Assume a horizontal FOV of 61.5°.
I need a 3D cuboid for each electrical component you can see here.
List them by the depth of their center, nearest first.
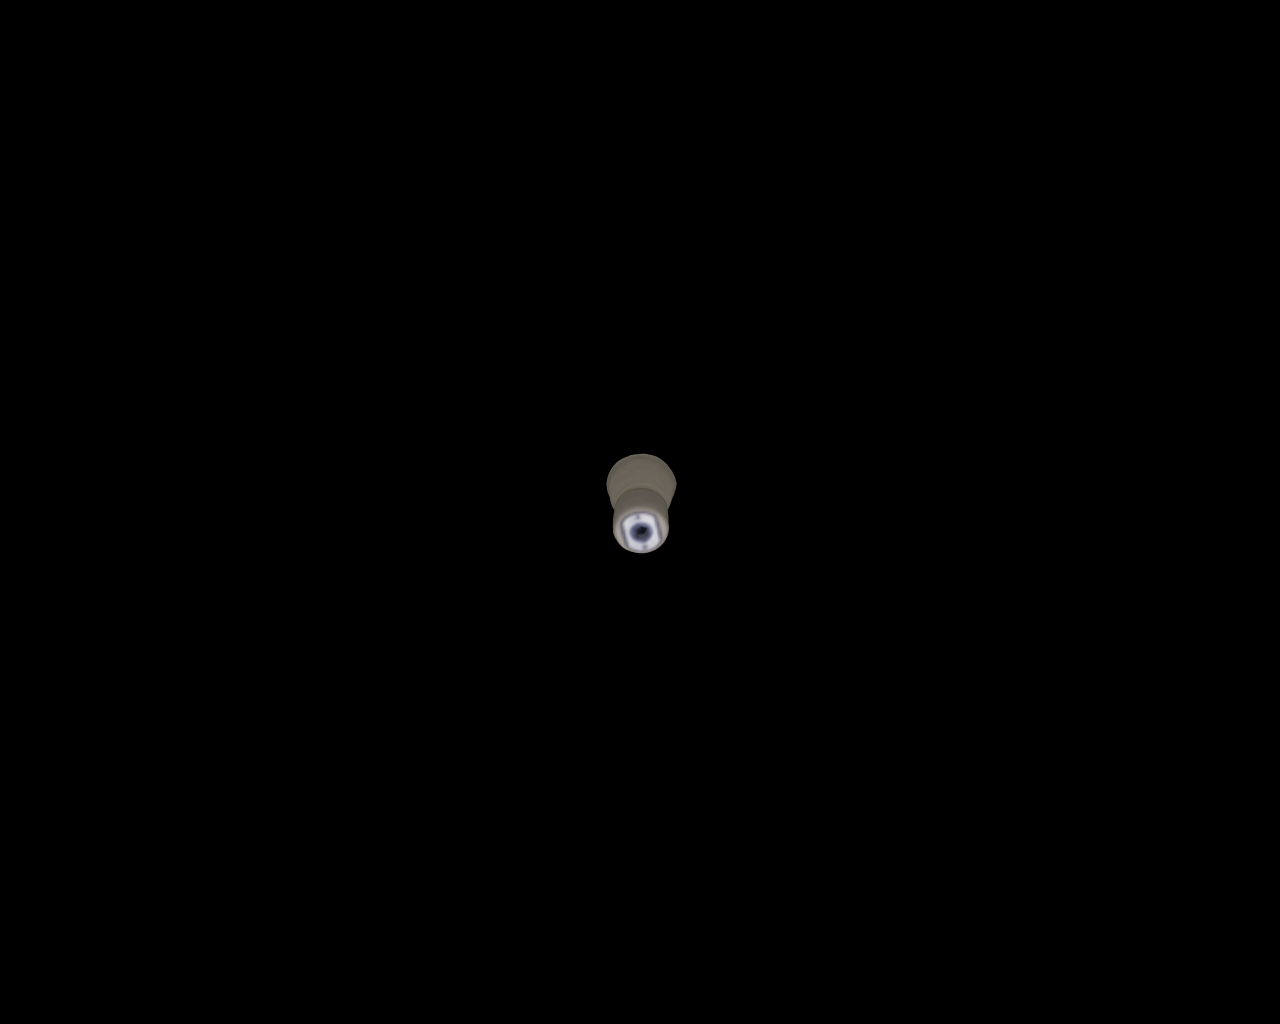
[{"bbox_3d":[0.001,-0.003,0.650,0.044,0.044,0.065,0,29,0],"label":"electrical component"}]
